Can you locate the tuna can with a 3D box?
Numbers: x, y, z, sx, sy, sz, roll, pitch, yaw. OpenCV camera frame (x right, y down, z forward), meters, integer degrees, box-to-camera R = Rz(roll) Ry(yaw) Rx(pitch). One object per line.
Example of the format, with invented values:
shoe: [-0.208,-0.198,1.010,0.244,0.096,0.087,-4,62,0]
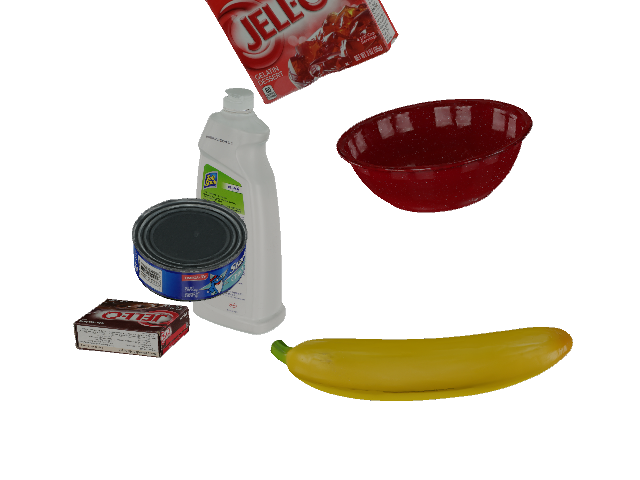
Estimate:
tuna can: [-0.098,0.007,0.804,0.086,0.034,0.086,3,39,-3]

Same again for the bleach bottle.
bleach bottle: [-0.083,-0.033,1.120,0.103,0.251,0.068,15,24,25]

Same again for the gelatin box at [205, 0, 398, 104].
gelatin box: [-0.011,-0.129,0.616,0.089,0.073,0.030,-19,23,28]

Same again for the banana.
banana: [0.064,0.074,0.674,0.198,0.037,0.069,0,26,3]

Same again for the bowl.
bowl: [0.097,-0.067,0.889,0.162,0.055,0.162,-9,24,4]

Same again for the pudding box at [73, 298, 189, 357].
pudding box: [-0.226,0.105,1.285,0.114,0.039,0.090,2,15,15]
